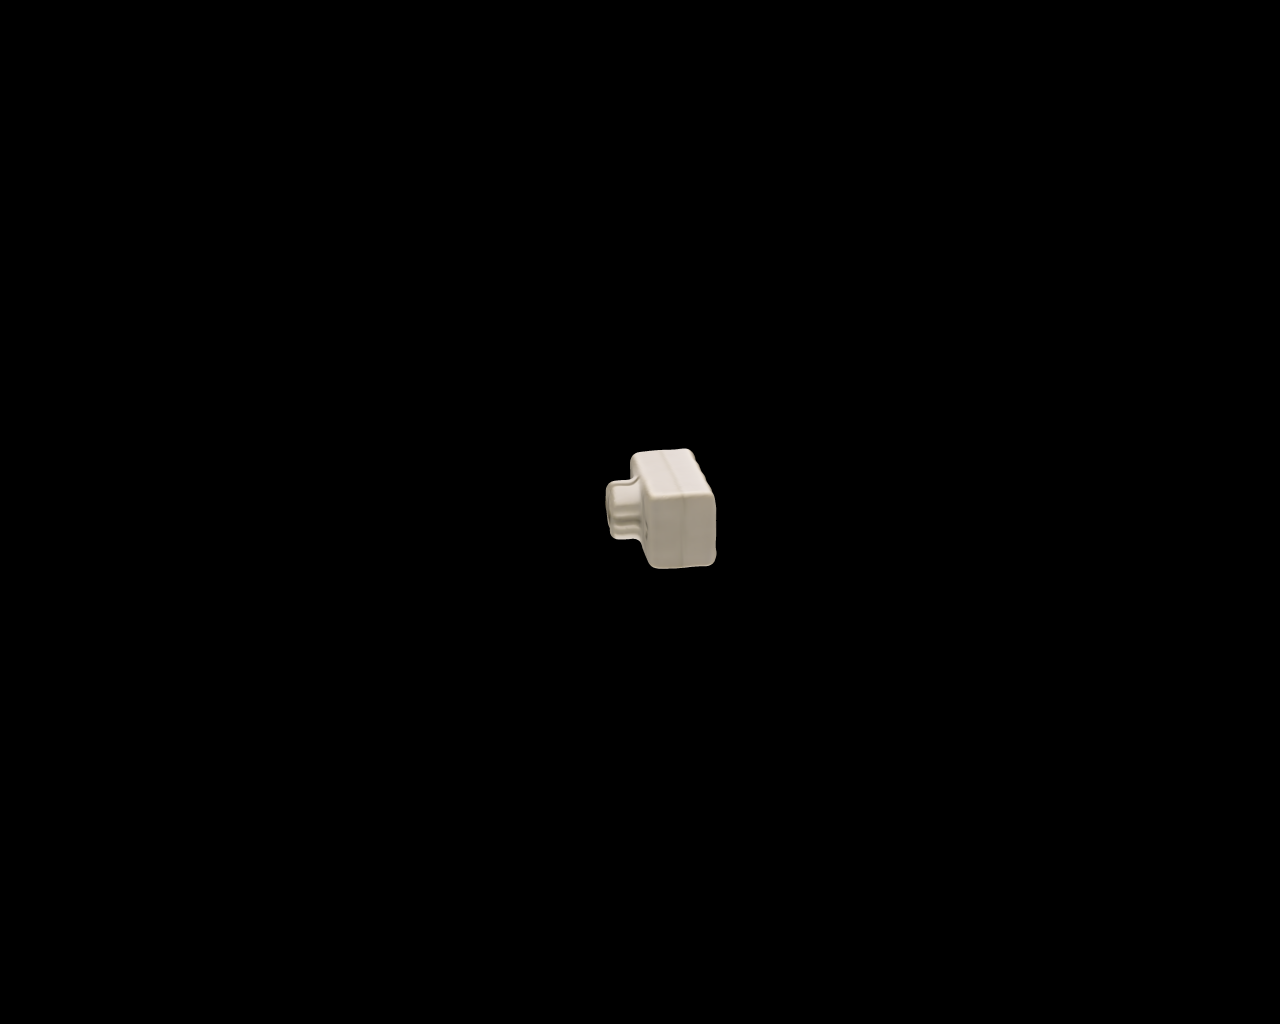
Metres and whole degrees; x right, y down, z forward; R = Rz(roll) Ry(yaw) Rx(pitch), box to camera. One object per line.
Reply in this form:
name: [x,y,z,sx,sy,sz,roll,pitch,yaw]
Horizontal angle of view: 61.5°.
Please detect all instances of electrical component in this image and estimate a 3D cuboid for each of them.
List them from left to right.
electrical component: [0.001,-0.003,0.650,0.076,0.047,0.083,-3,22,-7]
